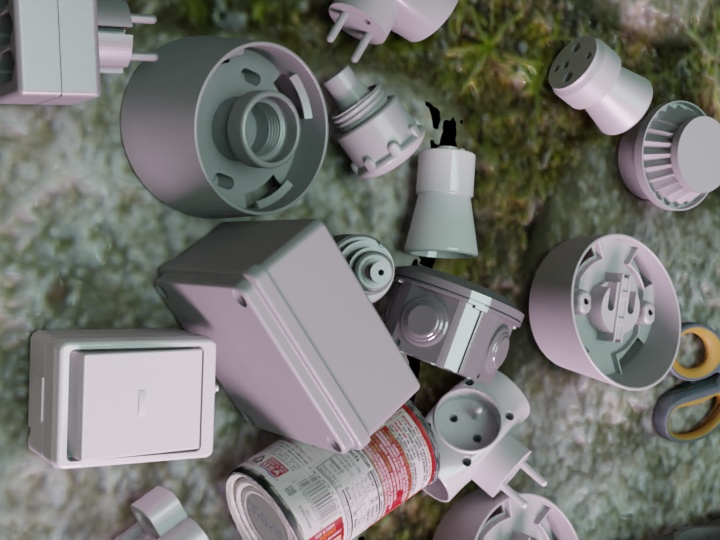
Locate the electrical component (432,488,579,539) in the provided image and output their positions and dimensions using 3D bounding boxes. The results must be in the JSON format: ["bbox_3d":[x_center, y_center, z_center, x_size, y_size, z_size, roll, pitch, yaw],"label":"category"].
[{"bbox_3d":[0.093,0.187,0.672,0.099,0.064,0.099,-2,94,-32],"label":"electrical component"}]

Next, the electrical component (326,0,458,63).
[{"bbox_3d":[0.008,-0.156,0.613,0.077,0.043,0.079,36,75,-28],"label":"electrical component"}]

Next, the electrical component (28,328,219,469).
[{"bbox_3d":[-0.112,0.063,0.541,0.096,0.061,0.061,1,92,-32],"label":"electrical component"}]

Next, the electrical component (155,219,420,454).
[{"bbox_3d":[-0.039,0.032,0.557,0.056,0.109,0.108,-41,112,-26],"label":"electrical component"}]

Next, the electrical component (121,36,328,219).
[{"bbox_3d":[-0.068,-0.076,0.573,0.099,0.064,0.099,-8,102,-44],"label":"electrical component"}]

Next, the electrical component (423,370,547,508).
[{"bbox_3d":[0.077,0.111,0.655,0.079,0.044,0.077,40,66,18],"label":"electrical component"}]

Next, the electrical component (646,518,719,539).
[{"bbox_3d":[0.248,0.218,0.754,0.150,0.089,0.061,-5,95,-31],"label":"electrical component"}]

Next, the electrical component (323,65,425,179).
[{"bbox_3d":[0.004,-0.087,0.615,0.048,0.048,0.062,-43,106,-22],"label":"electrical component"}]

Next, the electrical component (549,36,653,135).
[{"bbox_3d":[0.157,-0.121,0.705,0.055,0.045,0.045,31,77,-28],"label":"electrical component"}]

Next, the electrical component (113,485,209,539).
[{"bbox_3d":[-0.106,0.161,0.553,0.057,0.058,0.078,-34,110,-29],"label":"electrical component"}]

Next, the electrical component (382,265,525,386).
[{"bbox_3d":[0.051,0.032,0.630,0.080,0.080,0.051,23,86,-30],"label":"electrical component"}]

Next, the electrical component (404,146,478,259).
[{"bbox_3d":[0.051,-0.041,0.648,0.044,0.044,0.065,7,84,-32],"label":"electrical component"}]

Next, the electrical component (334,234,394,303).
[{"bbox_3d":[0.000,0.000,0.601,0.040,0.078,0.040,-1,92,-17],"label":"electrical component"}]

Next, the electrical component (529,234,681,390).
[{"bbox_3d":[0.162,0.025,0.705,0.099,0.064,0.099,-2,94,-31],"label":"electrical component"}]

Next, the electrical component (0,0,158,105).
[{"bbox_3d":[-0.135,-0.115,0.525,0.077,0.047,0.065,-4,95,-31],"label":"electrical component"}]
